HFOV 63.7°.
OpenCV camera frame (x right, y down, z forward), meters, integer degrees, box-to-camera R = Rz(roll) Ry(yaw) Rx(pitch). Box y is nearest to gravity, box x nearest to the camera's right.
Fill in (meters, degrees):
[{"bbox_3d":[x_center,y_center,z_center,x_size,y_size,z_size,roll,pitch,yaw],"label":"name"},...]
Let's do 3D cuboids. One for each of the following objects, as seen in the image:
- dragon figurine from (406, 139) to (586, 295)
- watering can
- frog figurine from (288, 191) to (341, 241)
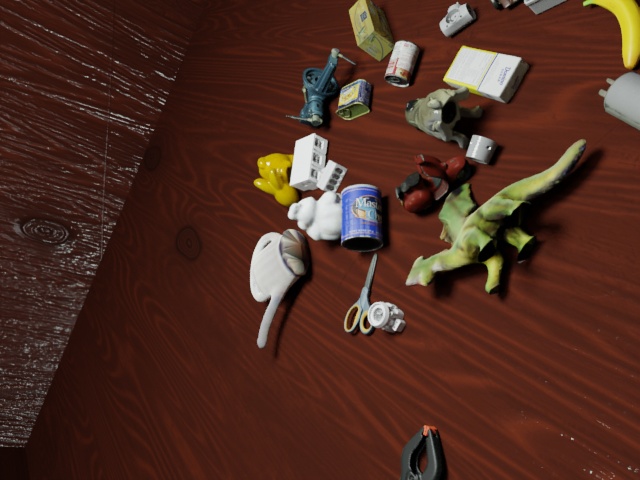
[{"bbox_3d":[0.321,-0.052,1.027,0.408,0.121,0.246,-53,31,6],"label":"dragon figurine"},{"bbox_3d":[-0.120,0.112,1.461,0.221,0.103,0.356,-38,45,33],"label":"watering can"},{"bbox_3d":[0.004,-0.068,1.356,0.136,0.158,0.125,-59,40,12],"label":"frog figurine"}]
